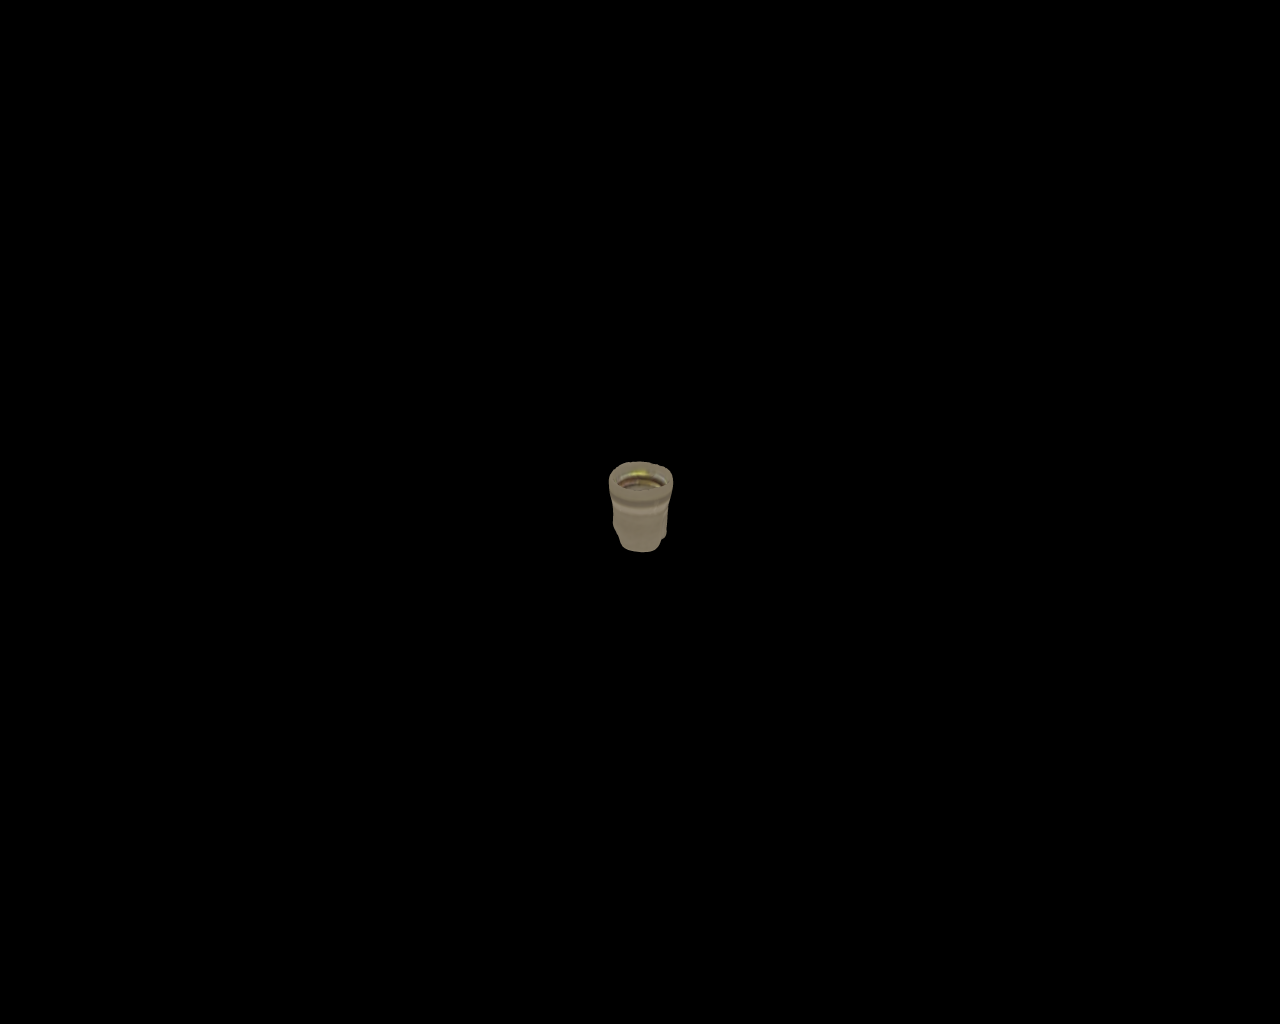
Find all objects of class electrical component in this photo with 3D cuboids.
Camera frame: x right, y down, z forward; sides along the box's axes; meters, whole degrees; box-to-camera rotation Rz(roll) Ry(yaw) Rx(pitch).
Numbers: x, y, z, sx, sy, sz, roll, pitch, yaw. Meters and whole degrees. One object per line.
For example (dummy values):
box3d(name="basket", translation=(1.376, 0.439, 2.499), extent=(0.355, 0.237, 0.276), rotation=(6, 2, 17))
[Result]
box3d(name="electrical component", translation=(0.001, -0.003, 0.650), extent=(0.040, 0.046, 0.040), rotation=(0, 29, 0))
